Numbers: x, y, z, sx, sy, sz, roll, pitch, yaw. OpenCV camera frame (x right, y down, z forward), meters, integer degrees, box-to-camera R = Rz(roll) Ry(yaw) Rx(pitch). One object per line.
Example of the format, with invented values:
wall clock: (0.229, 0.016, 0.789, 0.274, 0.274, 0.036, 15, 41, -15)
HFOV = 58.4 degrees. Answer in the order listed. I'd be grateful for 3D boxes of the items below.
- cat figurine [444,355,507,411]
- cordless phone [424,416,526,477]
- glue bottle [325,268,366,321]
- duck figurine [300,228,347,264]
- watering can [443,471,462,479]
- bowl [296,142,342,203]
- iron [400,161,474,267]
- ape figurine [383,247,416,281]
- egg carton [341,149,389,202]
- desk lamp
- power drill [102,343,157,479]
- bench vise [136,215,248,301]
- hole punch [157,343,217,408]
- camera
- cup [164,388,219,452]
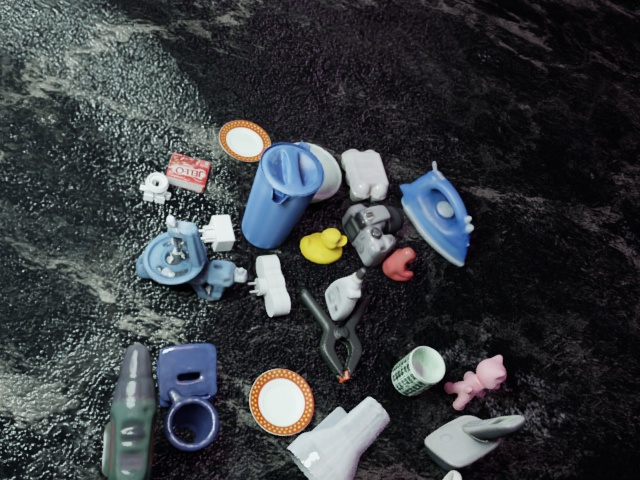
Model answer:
cat figurine: (0.348, 0.303, 1.237, 0.128, 0.117, 0.067, -21, 69, -32)
cordless phone: (0.306, 0.388, 1.123, 0.148, 0.185, 0.094, -20, 69, -31)
glue bottle: (0.060, 0.105, 1.207, 0.037, 0.173, 0.078, -3, 61, -24)
duck figurine: (0.012, 0.005, 1.305, 0.105, 0.086, 0.077, 7, 57, -19)
watering can: (0.227, 0.497, 1.015, 0.101, 0.194, 0.173, 11, 56, -16)
bowl: (-0.036, -0.151, 1.391, 0.168, 0.074, 0.167, 11, 56, -16)
iron: (0.319, -0.070, 1.446, 0.119, 0.141, 0.258, -22, 70, -32)
ape figurine: (0.194, 0.051, 1.348, 0.076, 0.092, 0.078, 10, 56, -16)
egg carton: (0.114, -0.165, 1.466, 0.107, 0.069, 0.150, -1, 60, -23)
desk lamp: (0.029, 0.362, 1.006, 0.118, 0.213, 0.204, 47, 54, 10)
power drill: (-0.301, 0.304, 0.908, 0.076, 0.208, 0.229, 3, 58, -20)
bench vise: (-0.239, 0.024, 1.104, 0.208, 0.219, 0.121, 0, 60, -23)
hole punch: (-0.239, 0.247, 1.043, 0.109, 0.091, 0.101, -1, 60, -23)
camera: (0.145, -0.030, 1.373, 0.137, 0.100, 0.143, -16, 67, -30)
cup: (-0.236, 0.319, 0.997, 0.092, 0.095, 0.117, -28, 73, -34)
